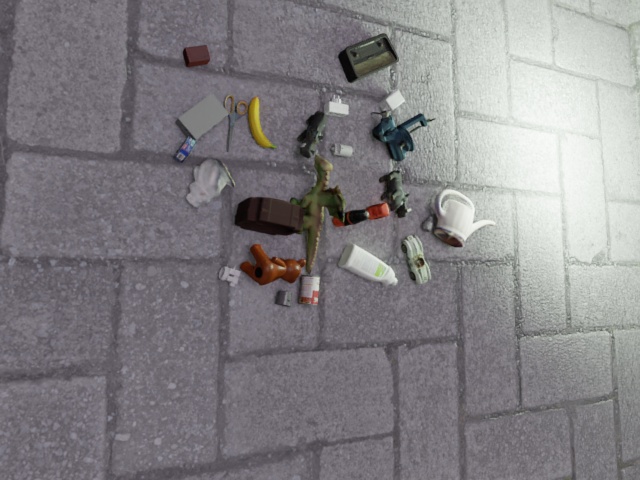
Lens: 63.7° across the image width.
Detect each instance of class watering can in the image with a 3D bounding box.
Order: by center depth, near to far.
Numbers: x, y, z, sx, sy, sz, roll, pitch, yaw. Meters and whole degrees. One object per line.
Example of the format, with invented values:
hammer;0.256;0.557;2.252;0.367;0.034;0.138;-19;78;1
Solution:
watering can;0.600;-0.068;2.165;0.345;0.103;0.227;29;73;-24

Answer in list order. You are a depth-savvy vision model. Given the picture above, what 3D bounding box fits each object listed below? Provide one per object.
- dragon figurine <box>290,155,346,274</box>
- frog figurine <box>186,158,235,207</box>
dragon figurine;0.005;-0.090;1.798;0.122;0.241;0.412;-3;84;-31
frog figurine;-0.375;-0.190;1.687;0.161;0.120;0.139;-32;67;-17
